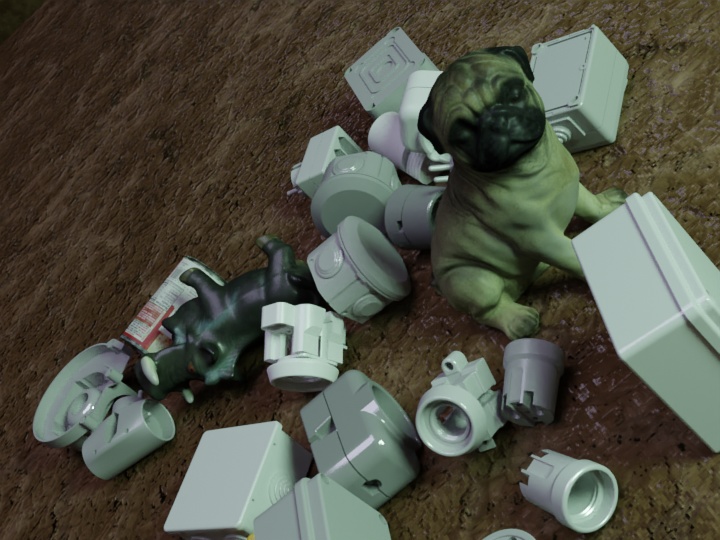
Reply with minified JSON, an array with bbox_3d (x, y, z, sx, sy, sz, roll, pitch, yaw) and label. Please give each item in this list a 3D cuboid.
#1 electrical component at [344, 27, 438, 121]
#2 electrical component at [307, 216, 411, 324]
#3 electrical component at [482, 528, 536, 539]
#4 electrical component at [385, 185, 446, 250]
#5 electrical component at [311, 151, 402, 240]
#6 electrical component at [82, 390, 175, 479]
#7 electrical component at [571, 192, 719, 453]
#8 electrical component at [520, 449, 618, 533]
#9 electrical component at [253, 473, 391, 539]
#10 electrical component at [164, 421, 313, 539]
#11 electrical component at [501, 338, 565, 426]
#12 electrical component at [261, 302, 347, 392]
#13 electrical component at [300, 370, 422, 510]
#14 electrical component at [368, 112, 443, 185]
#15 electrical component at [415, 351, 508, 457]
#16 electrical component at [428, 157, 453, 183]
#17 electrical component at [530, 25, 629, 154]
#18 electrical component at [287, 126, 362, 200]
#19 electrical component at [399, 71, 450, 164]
[{"bbox_3d":[0.040,-0.179,1.057,0.078,0.057,0.113,-40,32,10],"label":"electrical component"},{"bbox_3d":[0.000,0.000,0.879,0.051,0.080,0.080,-39,32,22],"label":"electrical component"},{"bbox_3d":[0.090,0.179,0.596,0.055,0.047,0.055,-30,35,24],"label":"electrical component"},{"bbox_3d":[0.056,-0.043,0.886,0.047,0.055,0.055,4,56,47],"label":"electrical component"},{"bbox_3d":[-0.001,-0.061,0.950,0.080,0.080,0.051,-26,31,29],"label":"electrical component"},{"bbox_3d":[-0.214,0.144,0.999,0.077,0.043,0.079,-34,33,19],"label":"electrical component"},{"bbox_3d":[0.180,0.028,0.605,0.056,0.109,0.108,-37,32,20],"label":"electrical component"},{"bbox_3d":[0.121,0.127,0.629,0.040,0.040,0.046,-53,26,-12],"label":"electrical component"},{"bbox_3d":[-0.018,0.194,0.678,0.057,0.078,0.113,-39,32,16],"label":"electrical component"},{"bbox_3d":[-0.091,0.169,0.821,0.100,0.048,0.099,-15,43,41],"label":"electrical component"},{"bbox_3d":[0.112,0.074,0.701,0.040,0.040,0.046,-16,48,39],"label":"electrical component"},{"bbox_3d":[-0.045,0.065,0.868,0.058,0.078,0.057,-17,62,39],"label":"electrical component"},{"bbox_3d":[0.002,0.118,0.764,0.059,0.054,0.095,-40,32,9],"label":"electrical component"},{"bbox_3d":[0.049,-0.109,0.976,0.043,0.043,0.081,-49,48,-5],"label":"electrical component"},{"bbox_3d":[0.066,0.092,0.705,0.048,0.066,0.055,-25,4,31],"label":"electrical component"},{"bbox_3d":[0.094,-0.080,0.856,0.076,0.047,0.083,-6,34,-7],"label":"electrical component"},{"bbox_3d":[0.170,-0.133,0.853,0.062,0.061,0.096,-11,53,44],"label":"electrical component"},{"bbox_3d":[-0.042,-0.094,1.066,0.077,0.047,0.065,-20,40,37],"label":"electrical component"},{"bbox_3d":[0.083,-0.130,0.922,0.095,0.053,0.059,5,50,11],"label":"electrical component"}]
